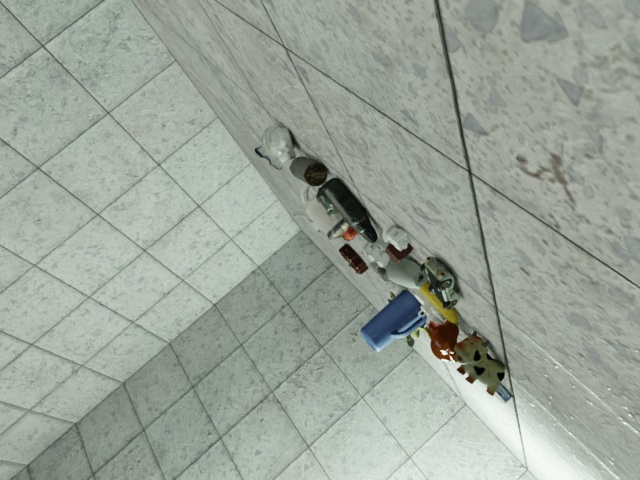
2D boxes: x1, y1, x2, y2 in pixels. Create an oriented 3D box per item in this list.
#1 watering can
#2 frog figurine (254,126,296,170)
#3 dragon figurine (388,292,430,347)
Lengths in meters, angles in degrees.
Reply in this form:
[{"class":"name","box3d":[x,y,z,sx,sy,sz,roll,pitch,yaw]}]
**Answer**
[{"class":"watering can","box3d":[0.006,-0.094,1.867,0.105,0.225,0.342,-36,-8,-24]},{"class":"frog figurine","box3d":[-0.130,-0.325,1.696,0.124,0.139,0.156,-20,-22,-37]},{"class":"dragon figurine","box3d":[0.357,0.319,2.247,0.122,0.403,0.247,-35,31,1]}]
